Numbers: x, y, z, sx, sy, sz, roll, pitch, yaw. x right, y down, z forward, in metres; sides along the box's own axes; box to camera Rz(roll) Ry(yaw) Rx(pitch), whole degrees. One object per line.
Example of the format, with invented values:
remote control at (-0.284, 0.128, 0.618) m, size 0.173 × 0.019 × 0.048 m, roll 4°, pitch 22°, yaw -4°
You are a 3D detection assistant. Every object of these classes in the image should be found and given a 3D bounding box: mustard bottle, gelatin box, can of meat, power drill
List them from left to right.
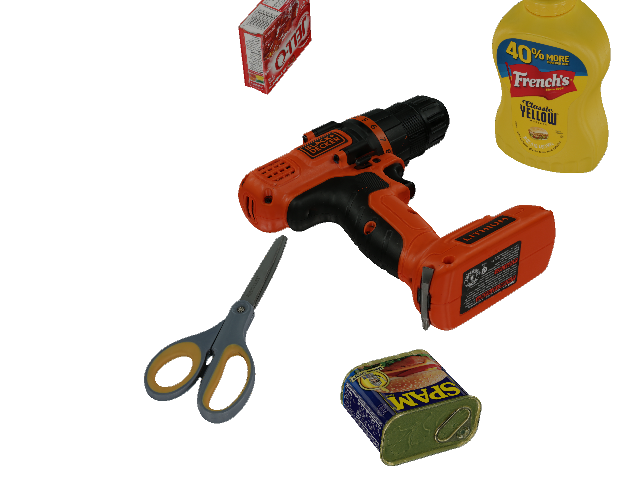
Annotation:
gelatin box at (-0.040, -0.194, 1.005) m, size 0.030 × 0.089 × 0.073 m, roll 23°, pitch -35°, yaw 19°
can of meat at (0.079, 0.148, 0.967) m, size 0.101 × 0.057 × 0.084 m, roll -10°, pitch 32°, yaw -25°
power drill at (0.065, -0.028, 0.727) m, size 0.184 × 0.057 × 0.188 m, roll -30°, pitch 44°, yaw -28°
mustard bottle at (0.191, -0.145, 0.885) m, size 0.096 × 0.191 × 0.058 m, roll 20°, pitch 53°, yaw 28°

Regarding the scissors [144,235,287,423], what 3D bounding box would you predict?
scissors at (-0.084, 0.065, 0.868) m, size 0.096 × 0.016 × 0.201 m, roll -2°, pitch 42°, yaw 7°
